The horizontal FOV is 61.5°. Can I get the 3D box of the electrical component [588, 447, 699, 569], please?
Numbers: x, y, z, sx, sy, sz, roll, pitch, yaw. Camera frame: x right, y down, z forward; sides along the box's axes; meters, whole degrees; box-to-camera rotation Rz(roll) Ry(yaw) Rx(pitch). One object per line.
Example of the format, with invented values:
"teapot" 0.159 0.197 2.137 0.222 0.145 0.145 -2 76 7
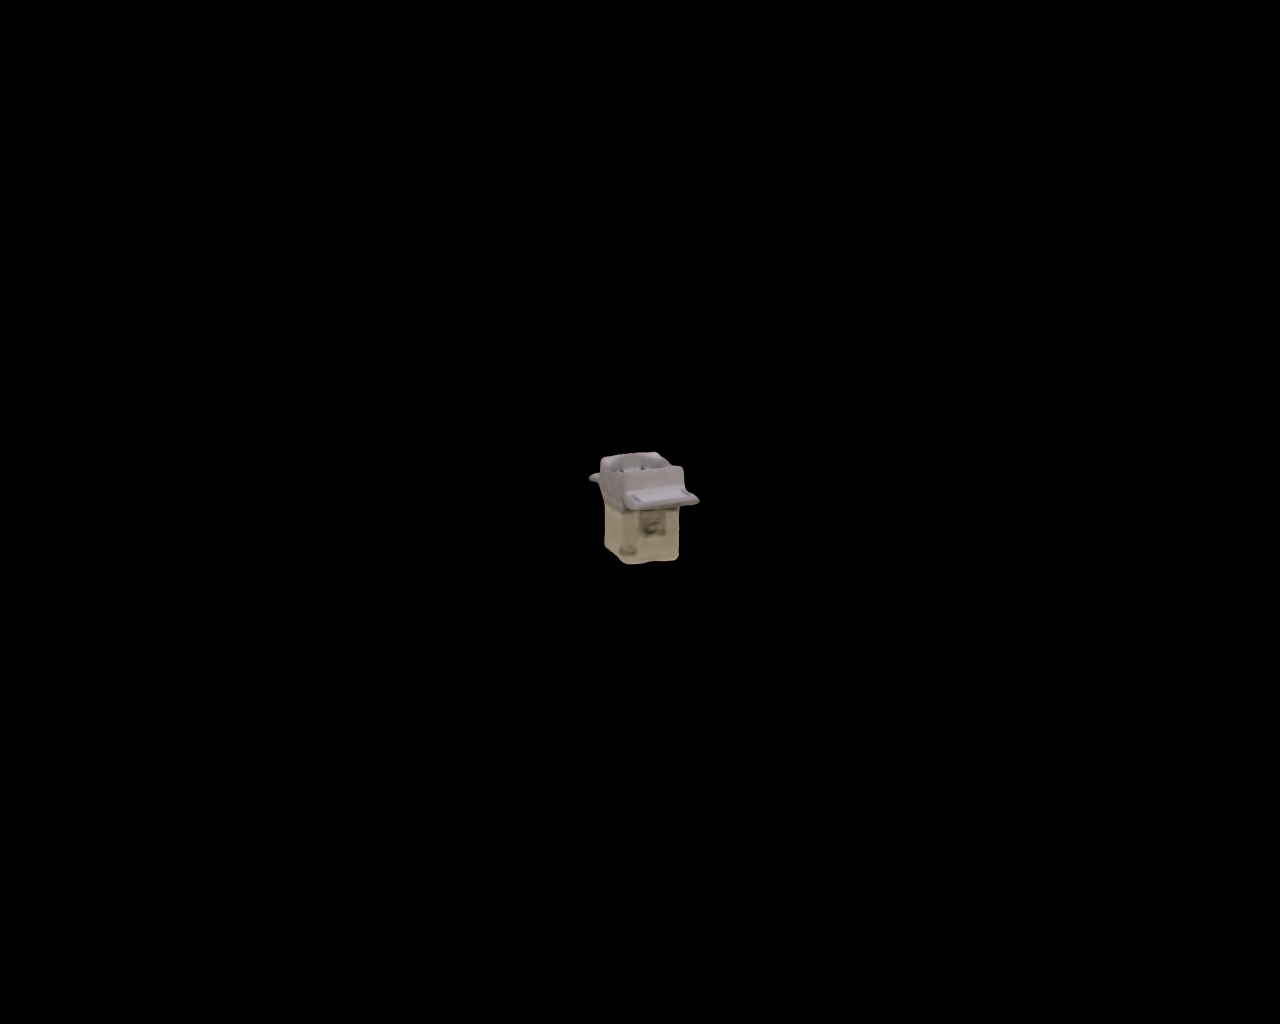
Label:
"electrical component" 0.001 -0.003 0.650 0.042 0.063 0.081 -6 17 -19
